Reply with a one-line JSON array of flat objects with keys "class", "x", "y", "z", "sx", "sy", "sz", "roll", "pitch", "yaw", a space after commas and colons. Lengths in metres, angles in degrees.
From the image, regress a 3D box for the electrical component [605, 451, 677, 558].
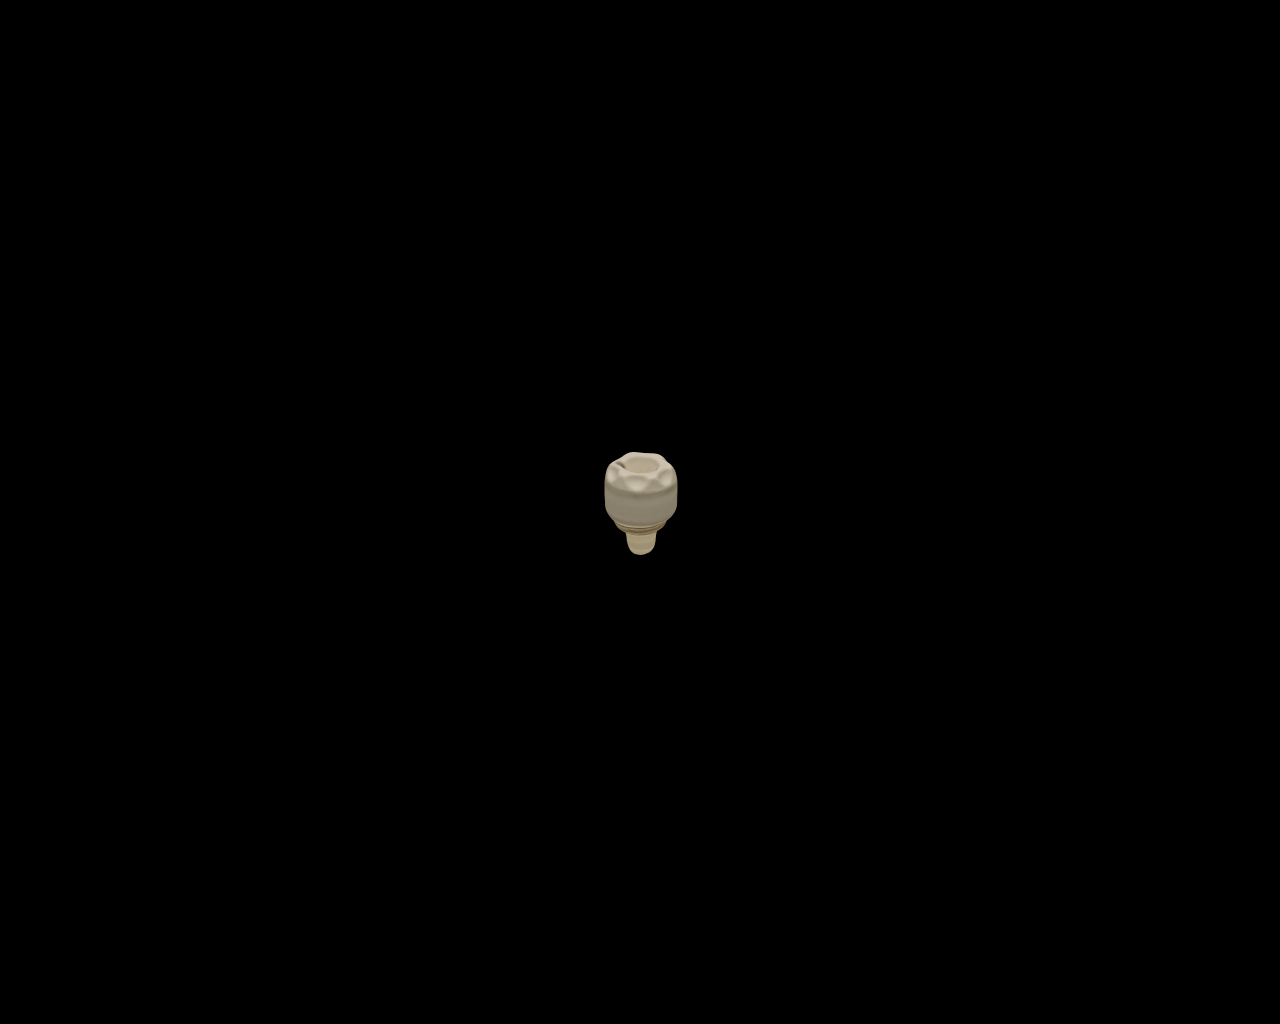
[{"class": "electrical component", "x": 0.001, "y": -0.003, "z": 0.650, "sx": 0.043, "sy": 0.062, "sz": 0.043, "roll": 0, "pitch": 29, "yaw": 0}]
